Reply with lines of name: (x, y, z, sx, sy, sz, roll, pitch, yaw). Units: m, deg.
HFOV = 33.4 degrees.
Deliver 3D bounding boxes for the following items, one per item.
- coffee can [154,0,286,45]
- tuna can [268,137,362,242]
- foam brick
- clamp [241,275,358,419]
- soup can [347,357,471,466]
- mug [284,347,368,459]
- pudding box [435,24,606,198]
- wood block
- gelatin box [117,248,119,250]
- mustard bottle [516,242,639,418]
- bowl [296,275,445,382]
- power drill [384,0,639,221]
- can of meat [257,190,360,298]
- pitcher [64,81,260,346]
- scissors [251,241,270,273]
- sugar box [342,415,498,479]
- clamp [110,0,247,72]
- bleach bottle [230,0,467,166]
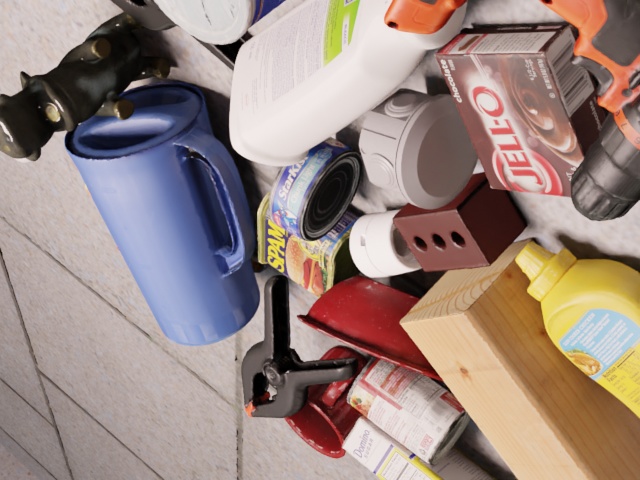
coffee can: (-0.035, -0.200, 0.657, 0.103, 0.140, 0.103, 34, 149, 23)
tuna can: (-0.003, -0.042, 0.869, 0.034, 0.086, 0.086, 31, 148, 23)
foam brick: (0.103, -0.013, 0.798, 0.053, 0.051, 0.078, 56, 150, -15)
clamp: (-0.039, 0.112, 1.034, 0.120, 0.039, 0.172, 59, 137, 14)
soup can: (0.086, 0.158, 1.020, 0.102, 0.068, 0.068, 35, 149, 20)
mug: (0.017, 0.159, 1.099, 0.093, 0.081, 0.117, 40, 151, 14)
pudding box: (0.134, -0.081, 0.683, 0.090, 0.039, 0.113, 10, 134, 49)
wood block: (0.170, 0.112, 0.825, 0.206, 0.090, 0.091, 53, 152, -10)
gelatin box: (-0.181, -0.022, 1.148, 0.030, 0.073, 0.089, 42, 151, 10)
mustard bottle: (0.215, 0.069, 0.742, 0.192, 0.058, 0.096, 40, 150, 11)
bowl: (0.064, 0.071, 0.908, 0.162, 0.055, 0.162, 21, 180, 0)
power drill: (0.133, -0.107, 0.577, 0.187, 0.057, 0.185, 29, 136, -1)
can of meat: (-0.006, 0.001, 0.961, 0.084, 0.057, 0.102, 33, 149, 20)
pitcher: (-0.131, -0.016, 1.014, 0.149, 0.145, 0.243, -105, -3, -56)
scissors: (-0.109, 0.010, 1.150, 0.096, 0.016, 0.202, 51, 151, -1)
sugar box: (0.115, 0.233, 1.048, 0.176, 0.093, 0.048, 34, 107, 21)
clamp: (-0.121, -0.202, 0.880, 0.210, 0.036, 0.164, 17, 140, 46)
bleach bottle: (0.022, -0.127, 0.722, 0.068, 0.102, 0.251, 9, 166, -29)
